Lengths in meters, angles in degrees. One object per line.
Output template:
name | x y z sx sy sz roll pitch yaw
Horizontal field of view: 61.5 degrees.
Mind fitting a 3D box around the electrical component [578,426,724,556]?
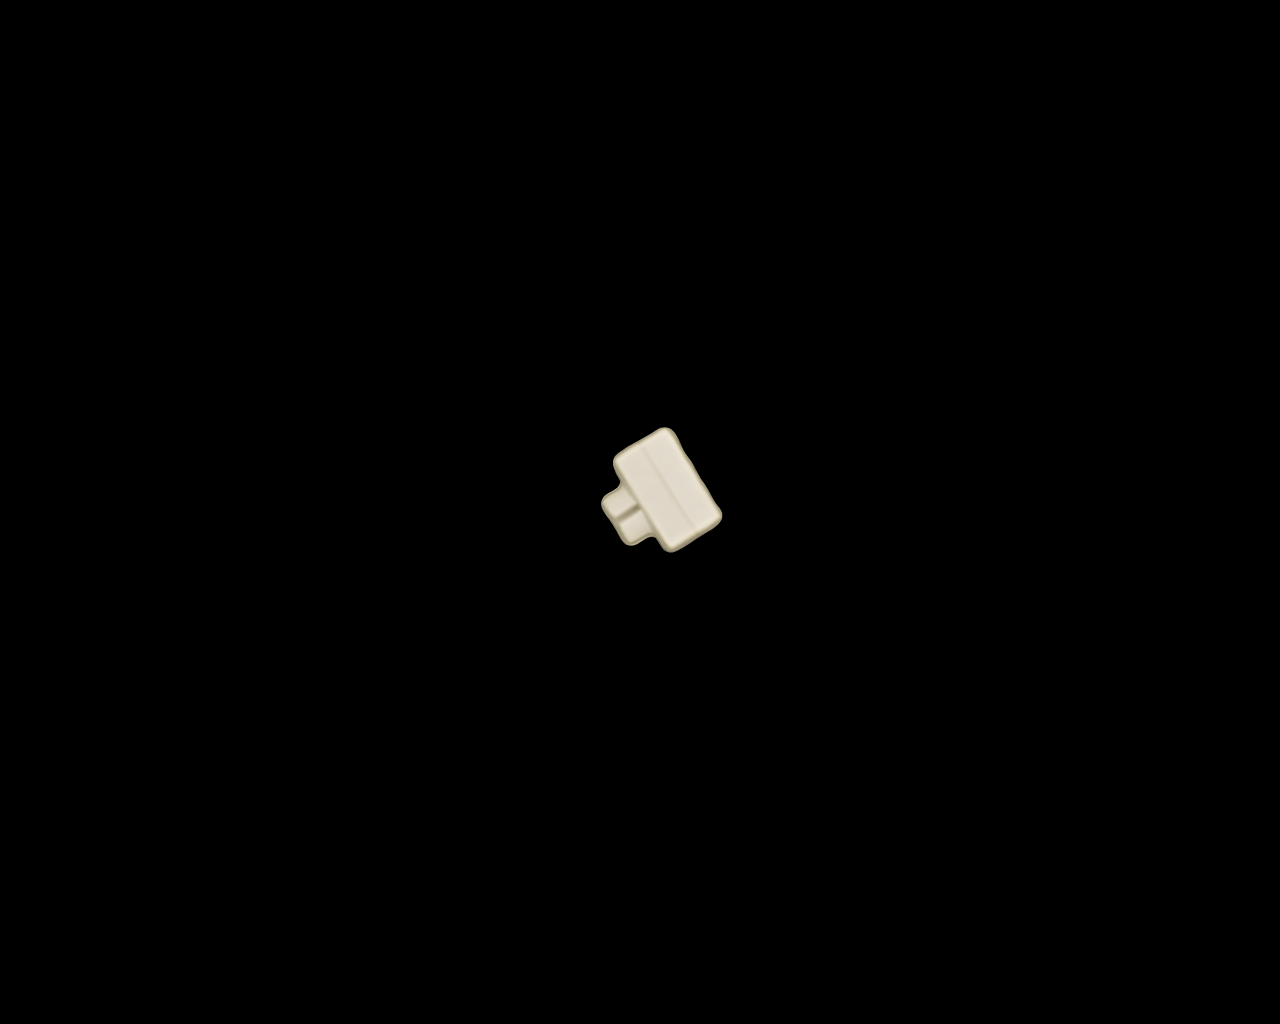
electrical component | 0.001 -0.003 0.650 0.077 0.065 0.047 -32 -4 -2
